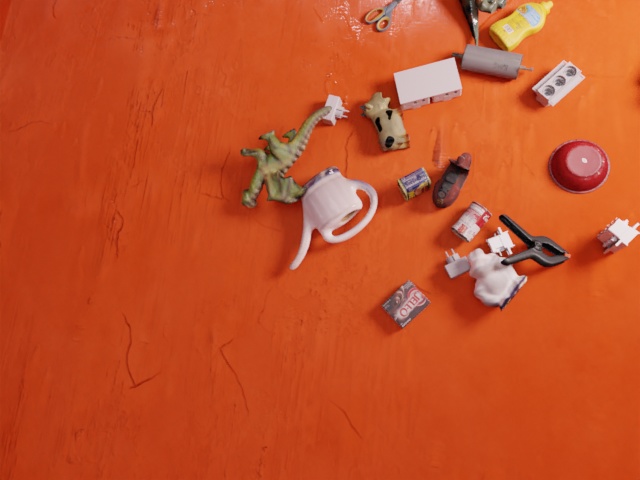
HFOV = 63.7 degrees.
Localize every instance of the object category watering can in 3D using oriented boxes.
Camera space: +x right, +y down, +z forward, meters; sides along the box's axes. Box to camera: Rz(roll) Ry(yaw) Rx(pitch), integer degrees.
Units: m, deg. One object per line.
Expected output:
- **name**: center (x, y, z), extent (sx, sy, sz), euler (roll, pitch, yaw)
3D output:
- **watering can**: center (0.005, -0.079, 1.565), extent (0.346, 0.227, 0.103), euler (-35, -19, 7)

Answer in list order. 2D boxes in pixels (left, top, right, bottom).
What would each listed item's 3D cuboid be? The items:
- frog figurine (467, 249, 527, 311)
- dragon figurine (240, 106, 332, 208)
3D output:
- **frog figurine**: center (0.466, 0.102, 1.409), extent (0.161, 0.136, 0.123), euler (40, 17, 22)
- **dragon figurine**: center (-0.104, -0.225, 1.595), extent (0.406, 0.246, 0.122), euler (-27, -18, 25)
